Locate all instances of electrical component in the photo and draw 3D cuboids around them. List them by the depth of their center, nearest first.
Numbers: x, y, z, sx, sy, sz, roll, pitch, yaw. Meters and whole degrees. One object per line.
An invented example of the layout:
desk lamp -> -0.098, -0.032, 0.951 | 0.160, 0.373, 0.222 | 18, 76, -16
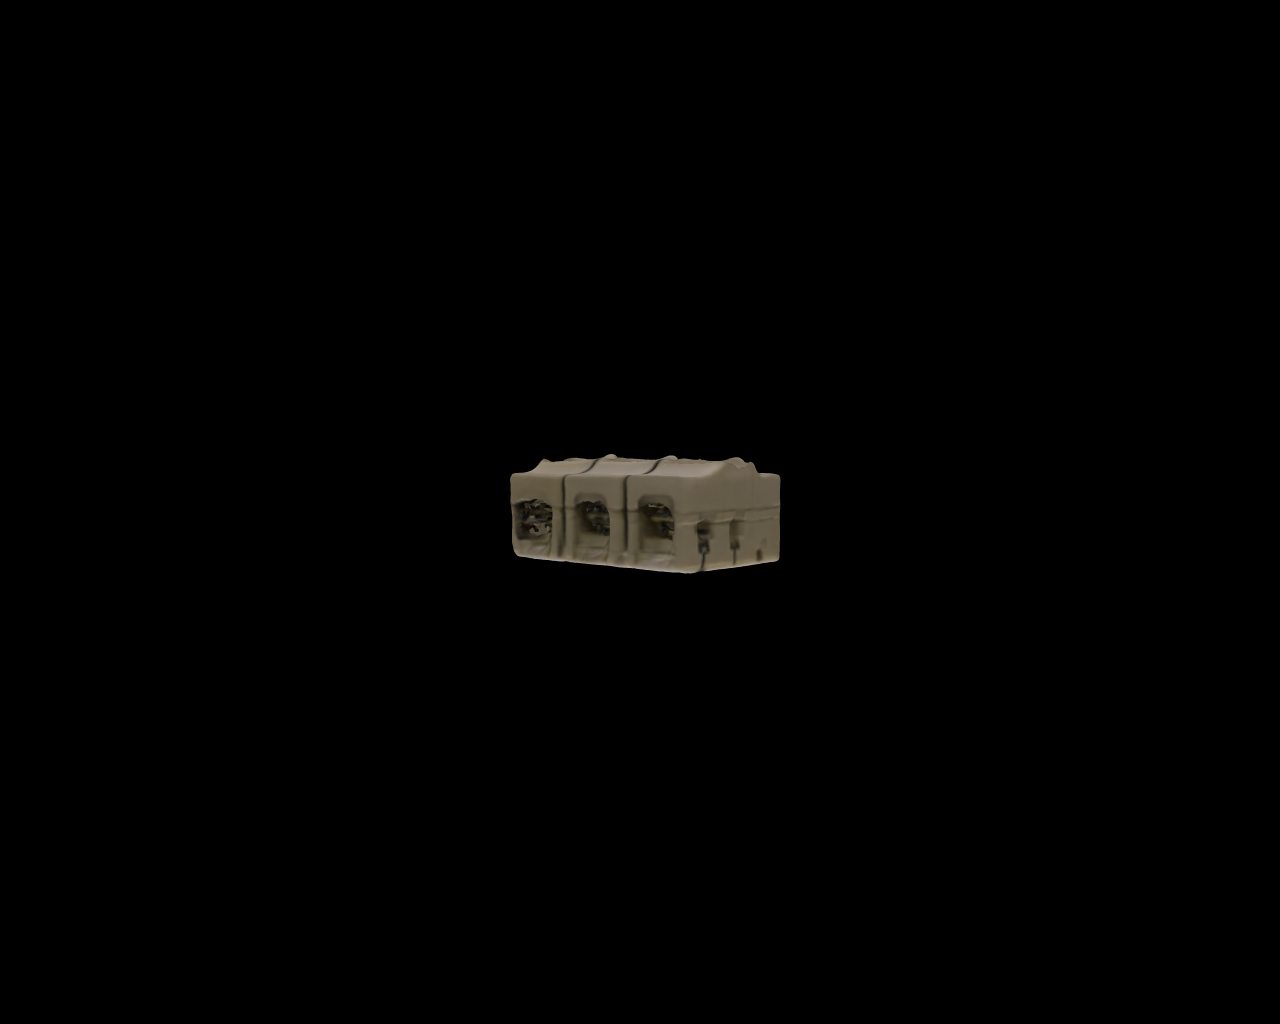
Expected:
electrical component -> 0.001, -0.003, 0.650 | 0.150, 0.061, 0.089 | 4, 6, 43
